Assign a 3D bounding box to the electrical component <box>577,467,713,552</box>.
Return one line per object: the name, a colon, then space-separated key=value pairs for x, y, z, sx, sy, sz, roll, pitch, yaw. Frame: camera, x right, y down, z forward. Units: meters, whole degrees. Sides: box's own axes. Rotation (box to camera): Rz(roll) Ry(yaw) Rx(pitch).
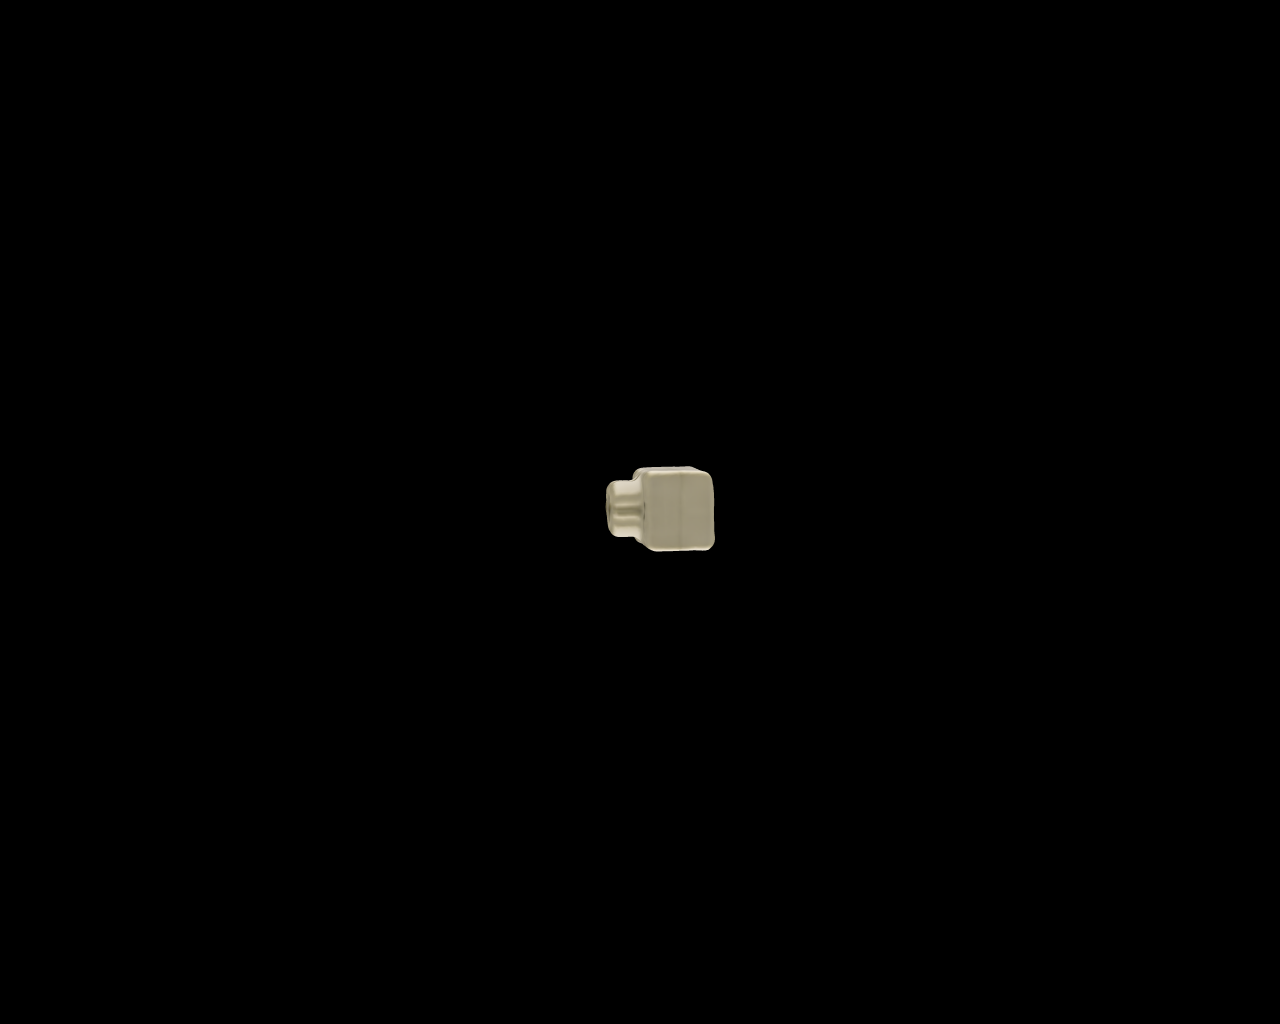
electrical component: x=0.001 y=-0.003 z=0.650 sx=0.077 sy=0.047 sz=0.066 roll=-1 pitch=5 yaw=-7
